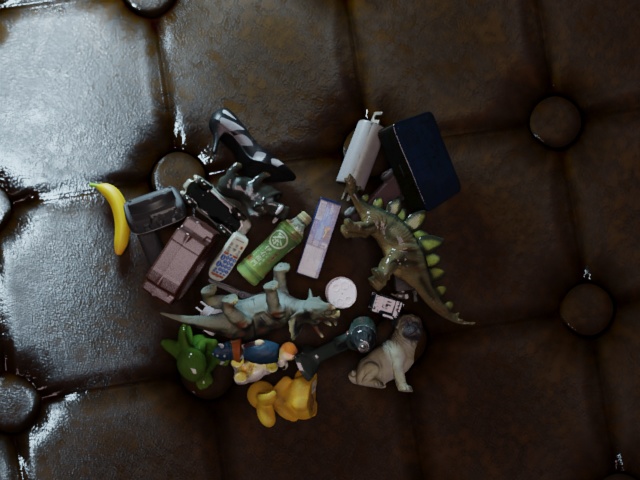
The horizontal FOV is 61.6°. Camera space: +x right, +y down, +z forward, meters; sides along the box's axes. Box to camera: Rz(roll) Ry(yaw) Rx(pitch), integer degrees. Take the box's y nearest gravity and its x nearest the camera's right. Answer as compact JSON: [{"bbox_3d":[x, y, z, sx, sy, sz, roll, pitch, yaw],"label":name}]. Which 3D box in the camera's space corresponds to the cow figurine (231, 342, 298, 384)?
[{"bbox_3d":[-0.136,0.309,1.336,0.167,0.098,0.068,-17,66,-13],"label":"cow figurine"}]

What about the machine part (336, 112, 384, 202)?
[{"bbox_3d":[0.104,-0.212,1.360,0.079,0.079,0.243,20,88,-1],"label":"machine part"}]

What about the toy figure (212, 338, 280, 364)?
[{"bbox_3d":[-0.174,0.264,1.268,0.155,0.058,0.064,3,86,-1],"label":"toy figure"}]

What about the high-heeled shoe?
[{"bbox_3d":[-0.168,-0.241,1.370,0.249,0.086,0.145,21,58,-17],"label":"high-heeled shoe"}]

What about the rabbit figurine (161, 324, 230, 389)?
[{"bbox_3d":[-0.295,0.275,1.286,0.121,0.170,0.159,-39,91,-3],"label":"rabbit figurine"}]

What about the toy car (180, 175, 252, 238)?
[{"bbox_3d":[-0.263,-0.080,1.356,0.202,0.056,0.073,41,94,1],"label":"toy car"}]

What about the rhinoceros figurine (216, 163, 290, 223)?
[{"bbox_3d":[-0.161,-0.112,1.330,0.190,0.073,0.112,25,60,-7],"label":"rhinoceros figurine"}]

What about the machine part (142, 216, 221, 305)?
[{"bbox_3d":[-0.323,0.048,1.276,0.087,0.201,0.201,33,87,-3],"label":"machine part"}]

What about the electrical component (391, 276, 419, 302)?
[{"bbox_3d":[0.216,0.107,1.370,0.078,0.045,0.102,1,88,0],"label":"electrical component"}]

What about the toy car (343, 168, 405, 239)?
[{"bbox_3d":[0.146,-0.095,1.370,0.089,0.053,0.202,44,87,-15],"label":"toy car"}]

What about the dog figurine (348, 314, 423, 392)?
[{"bbox_3d":[0.166,0.275,1.348,0.172,0.121,0.190,8,74,-5],"label":"dog figurine"}]

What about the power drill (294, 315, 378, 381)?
[{"bbox_3d":[0.043,0.254,1.282,0.207,0.232,0.086,-36,89,15],"label":"power drill"}]

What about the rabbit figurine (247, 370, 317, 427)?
[{"bbox_3d":[-0.101,0.391,1.313,0.173,0.162,0.121,5,101,16],"label":"rabbit figurine"}]

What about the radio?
[{"bbox_3d":[0.251,-0.194,1.336,0.131,0.073,0.229,-28,100,-24],"label":"radio"}]

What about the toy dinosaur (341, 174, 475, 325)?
[{"bbox_3d":[0.202,0.036,1.302,0.198,0.105,0.471,-31,91,-10],"label":"toy dinosaur"}]

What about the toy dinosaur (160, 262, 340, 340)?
[{"bbox_3d":[-0.157,0.181,1.297,0.405,0.131,0.191,-14,116,2],"label":"toy dinosaur"}]

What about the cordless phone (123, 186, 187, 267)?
[{"bbox_3d":[-0.396,-0.029,1.347,0.147,0.089,0.184,-22,106,-16],"label":"cordless phone"}]

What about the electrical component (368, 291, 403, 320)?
[{"bbox_3d":[0.163,0.164,1.330,0.075,0.119,0.047,16,89,1],"label":"electrical component"}]

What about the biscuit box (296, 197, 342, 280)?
[{"bbox_3d":[-0.003,-0.004,1.358,0.059,0.063,0.202,18,87,-1],"label":"biscuit box"}]
